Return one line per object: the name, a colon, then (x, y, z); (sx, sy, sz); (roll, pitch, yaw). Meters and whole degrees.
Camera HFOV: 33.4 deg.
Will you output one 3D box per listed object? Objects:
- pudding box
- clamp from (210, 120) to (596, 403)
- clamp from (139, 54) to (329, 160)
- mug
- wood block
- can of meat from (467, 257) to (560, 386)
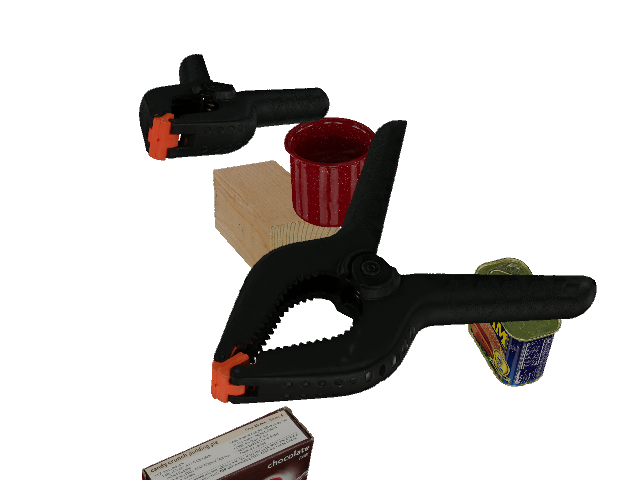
pudding box: (-0.063, 0.169, 0.706); (0.113, 0.090, 0.039); (-21, 49, -31)
clamp: (0.022, 0.017, 0.578); (0.209, 0.165, 0.036); (-25, -33, -24)
clamp: (-0.082, -0.096, 0.751); (0.120, 0.039, 0.171); (16, 22, 25)
mug: (0.022, -0.070, 1.088); (0.117, 0.081, 0.093); (-11, 38, -13)
wood block: (-0.059, -0.022, 1.347); (0.090, 0.090, 0.206); (-10, 26, -22)
can of meat: (0.189, 0.083, 1.063); (0.057, 0.102, 0.084); (-14, -41, -14)
